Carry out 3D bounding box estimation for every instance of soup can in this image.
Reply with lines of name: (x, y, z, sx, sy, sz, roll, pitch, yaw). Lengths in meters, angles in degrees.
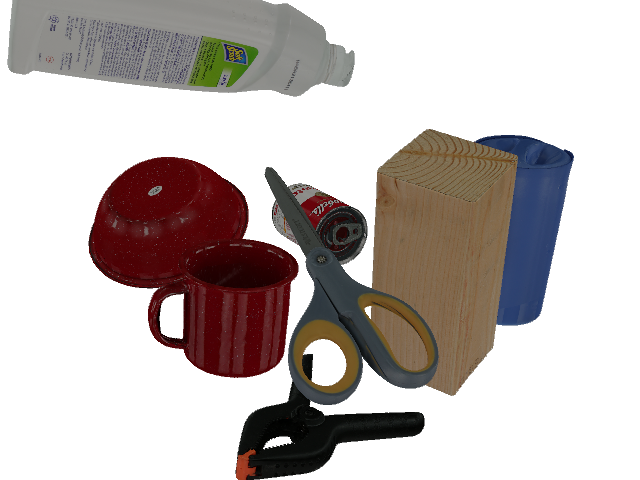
soup can: (-0.002, -0.020, 1.197, 0.068, 0.068, 0.102, 0, 17, -32)

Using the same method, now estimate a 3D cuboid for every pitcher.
pitcher: (0.249, -0.010, 1.430, 0.149, 0.243, 0.145, 4, 24, 4)

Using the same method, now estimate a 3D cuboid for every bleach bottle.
bleach bottle: (-0.100, -0.149, 0.798, 0.250, 0.068, 0.103, 10, -29, -14)

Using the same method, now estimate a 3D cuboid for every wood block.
wood block: (0.105, 0.020, 0.937, 0.091, 0.206, 0.090, 21, 40, 27)

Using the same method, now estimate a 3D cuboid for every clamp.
clamp: (-0.003, 0.190, 1.079, 0.165, 0.036, 0.209, 20, 28, 26)

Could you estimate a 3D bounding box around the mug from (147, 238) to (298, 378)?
mug: (-0.077, 0.055, 0.832, 0.117, 0.081, 0.093, -7, 27, -25)

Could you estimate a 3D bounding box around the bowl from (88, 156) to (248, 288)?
bowl: (-0.153, -0.030, 1.030, 0.162, 0.162, 0.055, 0, -44, 13)

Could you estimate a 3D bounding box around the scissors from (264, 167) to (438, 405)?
scissors: (-0.010, 0.029, 0.666, 0.096, 0.016, 0.202, -30, 54, -24)
